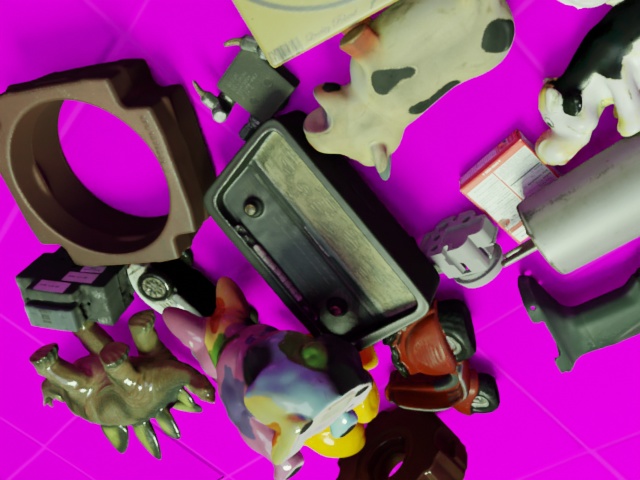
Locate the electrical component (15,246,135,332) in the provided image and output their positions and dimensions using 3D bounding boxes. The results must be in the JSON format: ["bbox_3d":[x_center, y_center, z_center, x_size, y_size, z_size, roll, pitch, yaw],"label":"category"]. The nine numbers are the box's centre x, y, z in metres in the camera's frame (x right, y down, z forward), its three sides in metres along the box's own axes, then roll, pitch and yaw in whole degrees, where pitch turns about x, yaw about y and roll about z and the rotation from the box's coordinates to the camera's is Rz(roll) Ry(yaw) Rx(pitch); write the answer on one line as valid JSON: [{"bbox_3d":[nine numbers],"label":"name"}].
[{"bbox_3d":[-0.278,0.049,0.629,0.115,0.134,0.058,5,123,13],"label":"electrical component"}]

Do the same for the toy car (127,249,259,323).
[{"bbox_3d":[-0.148,0.080,0.653,0.056,0.073,0.201,-35,108,29],"label":"toy car"}]

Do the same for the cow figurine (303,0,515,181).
[{"bbox_3d":[0.070,-0.137,0.455,0.195,0.085,0.127,-30,121,19],"label":"cow figurine"}]

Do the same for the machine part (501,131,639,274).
[{"bbox_3d":[0.256,-0.044,0.440,0.243,0.079,0.079,-37,108,28],"label":"machine part"}]

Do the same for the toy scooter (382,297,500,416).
[{"bbox_3d":[0.126,0.148,0.634,0.135,0.075,0.183,-14,122,23],"label":"toy scooter"}]

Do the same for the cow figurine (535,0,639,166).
[{"bbox_3d":[0.233,-0.136,0.428,0.167,0.068,0.098,-38,101,27],"label":"cow figurine"}]

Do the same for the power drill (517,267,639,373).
[{"bbox_3d":[0.305,0.036,0.520,0.207,0.086,0.231,-26,106,19],"label":"power drill"}]

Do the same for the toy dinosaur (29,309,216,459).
[{"bbox_3d":[-0.283,0.195,0.714,0.472,0.105,0.198,-6,119,40],"label":"toy dinosaur"}]

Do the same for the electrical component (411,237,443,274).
[{"bbox_3d":[0.093,0.026,0.593,0.094,0.021,0.063,-17,116,23],"label":"electrical component"}]

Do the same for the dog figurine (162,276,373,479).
[{"bbox_3d":[-0.065,0.110,0.525,0.219,0.108,0.191,42,148,25],"label":"dog figurine"}]

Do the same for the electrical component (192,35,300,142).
[{"bbox_3d":[-0.068,-0.147,0.507,0.102,0.045,0.078,-37,106,30],"label":"electrical component"}]

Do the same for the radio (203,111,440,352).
[{"bbox_3d":[-0.001,-0.002,0.536,0.131,0.073,0.229,-39,91,30],"label":"radio"}]

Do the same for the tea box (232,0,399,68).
[{"bbox_3d":[0.009,-0.194,0.383,0.098,0.170,0.068,-22,115,23],"label":"tea box"}]

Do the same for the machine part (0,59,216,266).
[{"bbox_3d":[-0.221,-0.077,0.565,0.201,0.087,0.201,-5,119,16],"label":"machine part"}]

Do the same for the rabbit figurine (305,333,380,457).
[{"bbox_3d":[0.003,0.207,0.651,0.162,0.122,0.173,-15,125,1],"label":"rabbit figurine"}]

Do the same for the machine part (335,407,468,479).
[{"bbox_3d":[0.093,0.282,0.666,0.179,0.179,0.056,-32,106,28],"label":"machine part"}]
